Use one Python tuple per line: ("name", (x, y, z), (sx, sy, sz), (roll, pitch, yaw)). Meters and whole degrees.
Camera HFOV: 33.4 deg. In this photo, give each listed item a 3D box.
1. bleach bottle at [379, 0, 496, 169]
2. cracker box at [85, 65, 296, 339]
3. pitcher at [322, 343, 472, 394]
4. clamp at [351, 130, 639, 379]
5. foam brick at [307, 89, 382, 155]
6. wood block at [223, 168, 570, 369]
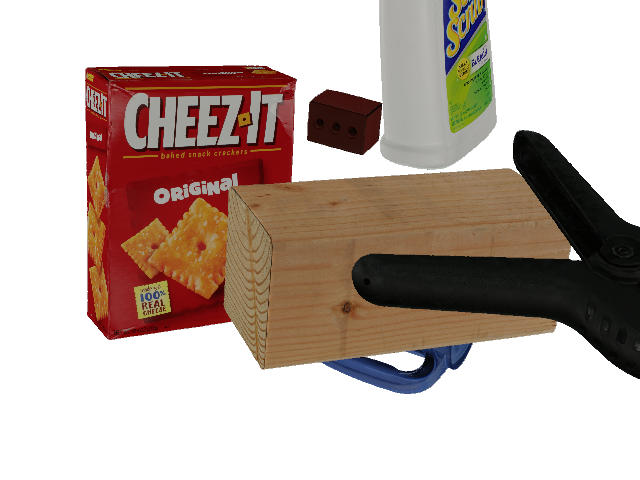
("bleach bottle", (0.079, -0.185, 0.775), (0.068, 0.251, 0.102), (15, 37, 35))
("cracker box", (-0.108, -0.034, 0.891), (0.163, 0.214, 0.072), (-6, 20, -28))
("pitcher", (0.035, 0.038, 1.024), (0.243, 0.145, 0.149), (15, 20, 19))
("clamp", (0.131, 0.022, 0.508), (0.164, 0.036, 0.210), (-32, 48, -33))
("foam brick", (0.029, -0.144, 1.291), (0.078, 0.053, 0.051), (17, 32, 21))
("wood block", (0.050, 0.014, 0.698), (0.205, 0.091, 0.090), (-5, 26, -20))
